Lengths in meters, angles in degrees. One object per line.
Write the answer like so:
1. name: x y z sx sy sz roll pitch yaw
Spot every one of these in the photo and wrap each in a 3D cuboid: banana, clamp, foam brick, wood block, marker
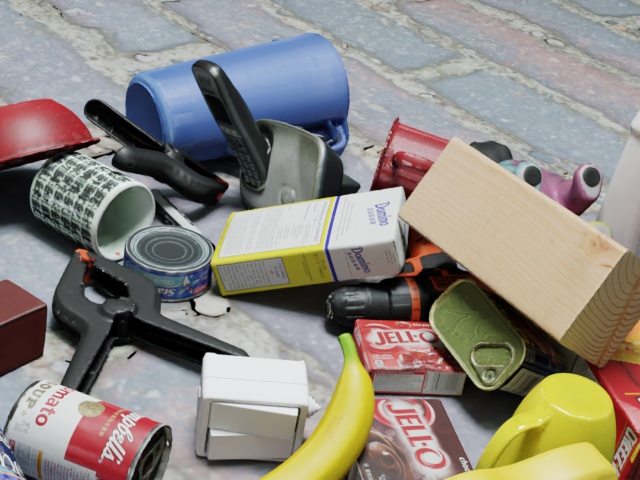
1. banana: -0.019 0.159 0.766 0.070 0.037 0.197 39 66 10
2. clamp: -0.161 0.072 0.913 0.164 0.036 0.210 -5 33 -23
3. foam brick: -0.268 0.075 0.862 0.053 0.051 0.078 29 35 29
4. wood block: 0.176 0.007 0.916 0.090 0.091 0.206 30 8 -48
5. clamp: -0.159 -0.076 1.082 0.171 0.039 0.120 29 22 -31
6. marker: -0.142 -0.016 1.083 0.020 0.020 0.121 -13 38 -34

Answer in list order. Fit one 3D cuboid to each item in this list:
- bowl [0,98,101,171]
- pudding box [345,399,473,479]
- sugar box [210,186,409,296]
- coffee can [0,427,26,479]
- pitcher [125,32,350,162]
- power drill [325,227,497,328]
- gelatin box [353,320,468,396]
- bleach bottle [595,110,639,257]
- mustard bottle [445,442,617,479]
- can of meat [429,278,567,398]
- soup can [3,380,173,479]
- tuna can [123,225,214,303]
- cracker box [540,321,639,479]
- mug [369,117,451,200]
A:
1. bowl: -0.305 -0.104 1.066 0.162 0.055 0.162 -15 5 1
2. pudding box: 0.063 0.168 0.819 0.090 0.039 0.113 1 31 -14
3. sugar box: -0.007 0.002 1.004 0.176 0.048 0.093 -5 33 15
4. coffee can: -0.236 0.166 0.670 0.102 0.103 0.140 -10 37 -31
5. pitcher: -0.090 -0.150 1.228 0.242 0.145 0.149 -17 16 -32
6. power drill: 0.079 0.024 1.050 0.184 0.057 0.188 0 34 -15
7. gelatin box: 0.078 0.102 0.941 0.089 0.030 0.073 4 30 -12
8. bleach bottle: 0.330 -0.054 1.060 0.102 0.251 0.068 -17 40 -38
9. mustard bottle: 0.109 0.198 0.725 0.191 0.096 0.058 -7 35 -26
10. can of meat: 0.156 0.089 0.926 0.083 0.057 0.102 23 23 -47
11. soup can: -0.165 0.147 0.758 0.102 0.068 0.068 18 31 14
12. tuna can: -0.143 0.021 1.006 0.086 0.034 0.086 8 31 -5
13. cracker box: 0.298 0.124 0.930 0.164 0.072 0.214 1 33 -14
14. mug: 0.099 -0.067 1.045 0.081 0.093 0.117 19 -5 6
